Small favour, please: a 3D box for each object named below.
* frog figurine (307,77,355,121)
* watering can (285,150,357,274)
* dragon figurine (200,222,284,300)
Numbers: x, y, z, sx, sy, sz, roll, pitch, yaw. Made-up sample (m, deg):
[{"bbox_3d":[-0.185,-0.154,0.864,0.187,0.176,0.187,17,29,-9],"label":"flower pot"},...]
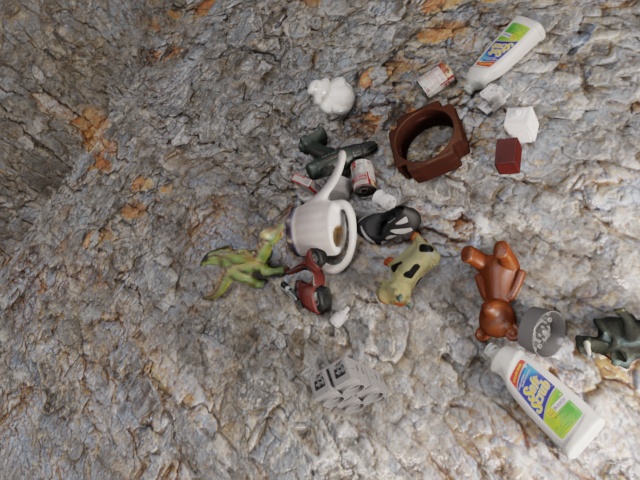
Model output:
[{"bbox_3d":[0.041,-0.481,1.693,0.124,0.157,0.138,24,81,40],"label":"frog figurine"},{"bbox_3d":[0.005,-0.075,1.493,0.223,0.104,0.349,-6,84,32],"label":"watering can"},{"bbox_3d":[-0.258,0.071,1.539,0.407,0.239,0.125,-30,57,15],"label":"dragon figurine"}]
